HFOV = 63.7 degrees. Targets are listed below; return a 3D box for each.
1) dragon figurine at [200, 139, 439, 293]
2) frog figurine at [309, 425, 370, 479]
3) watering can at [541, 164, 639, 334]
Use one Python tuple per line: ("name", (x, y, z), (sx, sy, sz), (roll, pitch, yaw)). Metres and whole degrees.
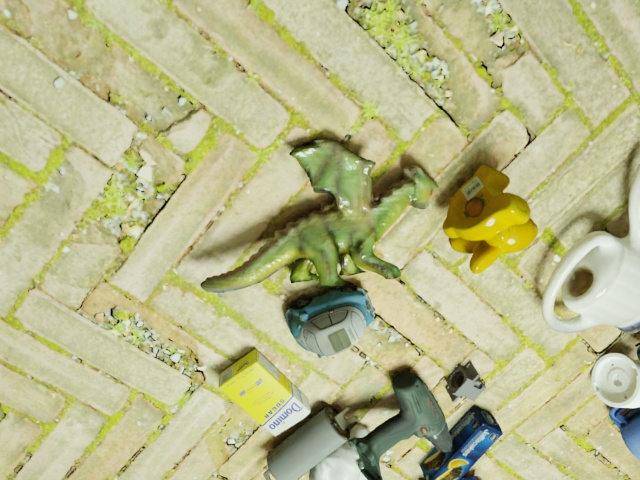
("dragon figurine", (0.003, -0.042, 0.840), (0.411, 0.123, 0.241), (-5, 98, -8))
("frog figurine", (0.051, 0.467, 1.084), (0.137, 0.121, 0.161), (12, 77, -5))
("watering can", (0.554, 0.040, 0.939), (0.223, 0.106, 0.343), (22, 109, -19))
